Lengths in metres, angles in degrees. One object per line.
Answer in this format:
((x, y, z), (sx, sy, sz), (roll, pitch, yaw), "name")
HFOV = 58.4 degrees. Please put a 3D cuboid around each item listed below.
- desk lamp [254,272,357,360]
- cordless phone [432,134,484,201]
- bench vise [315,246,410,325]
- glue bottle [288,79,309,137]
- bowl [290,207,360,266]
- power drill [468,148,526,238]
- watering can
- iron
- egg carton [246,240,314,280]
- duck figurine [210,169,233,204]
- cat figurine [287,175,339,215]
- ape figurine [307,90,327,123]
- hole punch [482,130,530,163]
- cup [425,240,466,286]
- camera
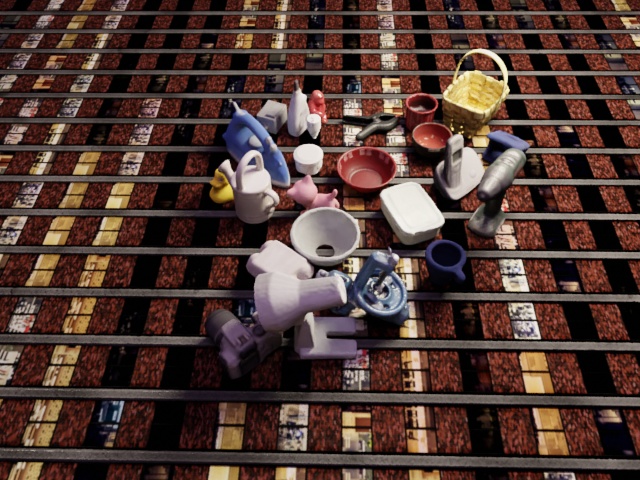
((-0.024, 0.148, 1.169), (0.203, 0.214, 0.118), (-1, 51, 0), "desk lamp")
((0.364, -0.205, 1.471), (0.148, 0.185, 0.094), (-38, 59, -26), "cordless phone")
((0.091, 0.097, 1.206), (0.207, 0.220, 0.121), (1, 51, 2), "bench vise")
((-0.063, -0.381, 1.629), (0.037, 0.173, 0.078), (25, 56, 20), "glue bottle")
((0.013, 0.005, 1.376), (0.167, 0.075, 0.167), (0, 51, 1), "bowl")
((0.419, -0.108, 1.375), (0.075, 0.208, 0.230), (26, 56, 21), "power drill")
((-0.178, -0.140, 1.420), (0.172, 0.194, 0.101), (10, 52, 9), "watering can")
((-0.164, -0.263, 1.554), (0.119, 0.141, 0.257), (-32, 57, -23), "iron")
((-0.094, 0.068, 1.329), (0.150, 0.069, 0.107), (31, 57, 23), "egg carton")
((-0.247, -0.156, 1.504), (0.077, 0.086, 0.105), (37, 60, 27), "duck figurine")
((-0.016, -0.111, 1.443), (0.127, 0.118, 0.067), (5, 51, 5), "cat figurine")
((-0.009, -0.401, 1.697), (0.076, 0.092, 0.078), (20, 54, 16), "ape figurine")
((0.512, -0.262, 1.576), (0.108, 0.091, 0.101), (33, 58, 25), "hole punch")
((0.288, 0.070, 1.305), (0.092, 0.095, 0.117), (-22, 54, -16), "cup")
((-0.170, 0.194, 1.207), (0.143, 0.101, 0.136), (-35, 58, -24), "camera")
